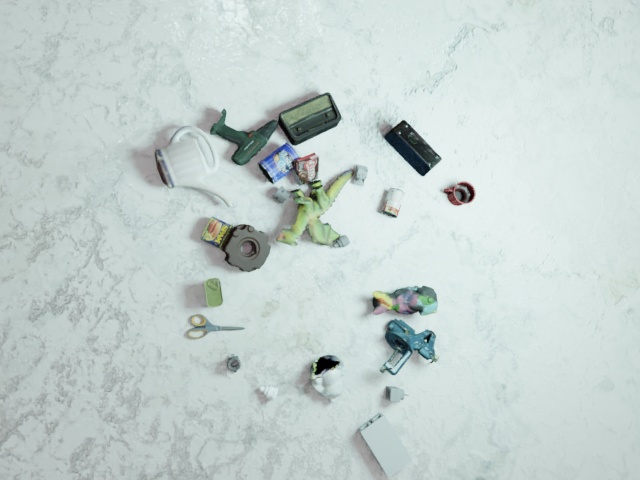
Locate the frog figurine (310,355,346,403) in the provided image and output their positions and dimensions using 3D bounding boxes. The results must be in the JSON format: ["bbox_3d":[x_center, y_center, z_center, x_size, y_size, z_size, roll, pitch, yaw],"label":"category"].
[{"bbox_3d":[0.036,0.502,1.870,0.139,0.124,0.156,-37,125,-20],"label":"frog figurine"}]

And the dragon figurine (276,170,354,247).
[{"bbox_3d":[0.006,-0.099,1.963,0.414,0.122,0.240,-24,106,-28],"label":"dragon figurine"}]

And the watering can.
[{"bbox_3d":[-0.473,-0.252,1.902,0.225,0.103,0.349,-22,85,-10],"label":"watering can"}]
